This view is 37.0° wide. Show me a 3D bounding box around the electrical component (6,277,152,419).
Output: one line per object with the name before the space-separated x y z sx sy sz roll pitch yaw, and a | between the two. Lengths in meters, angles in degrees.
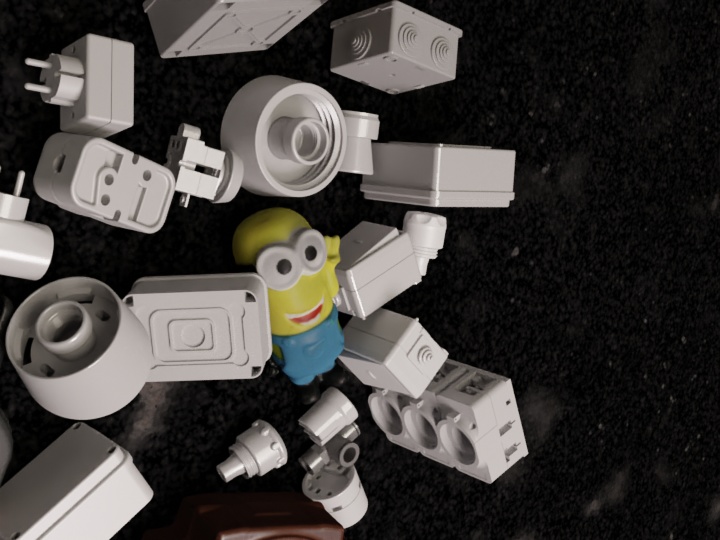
electrical component | -0.214 0.057 0.816 0.099 0.099 0.064 -48 151 -21

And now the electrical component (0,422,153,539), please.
electrical component | -0.234 0.184 0.853 0.113 0.078 0.057 -43 127 -25

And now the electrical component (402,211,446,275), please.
electrical component | 0.062 -0.026 1.077 0.043 0.043 0.062 3 100 -40

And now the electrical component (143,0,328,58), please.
electrical component | -0.098 -0.215 0.851 0.109 0.109 0.056 -14 85 -37

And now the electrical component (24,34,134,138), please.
electrical component | -0.214 -0.140 0.806 0.077 0.047 0.065 5 80 -40

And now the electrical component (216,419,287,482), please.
electrical component | -0.101 0.170 0.985 0.062 0.048 0.048 -31 119 -23

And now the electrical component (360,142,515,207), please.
electrical component | 0.074 -0.092 1.030 0.109 0.109 0.056 -3 99 -40

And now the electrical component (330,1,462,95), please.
electrical component | 0.031 -0.198 0.976 0.100 0.100 0.048 12 79 -41

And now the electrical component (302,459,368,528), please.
electrical component | -0.023 0.220 1.055 0.055 0.055 0.047 -41 127 -26

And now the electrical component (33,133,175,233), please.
electrical component | -0.199 -0.067 0.831 0.095 0.059 0.053 24 80 -52

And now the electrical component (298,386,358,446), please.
electrical component | -0.032 0.142 1.040 0.046 0.040 0.040 -41 123 -18

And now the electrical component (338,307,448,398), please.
electrical component | 0.031 0.079 1.008 0.061 0.096 0.061 -53 127 -16

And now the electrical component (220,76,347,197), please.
electrical component | -0.061 -0.115 0.942 0.108 0.060 0.108 -10 106 -38

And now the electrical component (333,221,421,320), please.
electrical component | 0.000 0.000 1.018 0.096 0.062 0.061 -33 119 -30

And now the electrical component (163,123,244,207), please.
electrical component | -0.132 -0.083 0.900 0.055 0.048 0.066 14 90 -33

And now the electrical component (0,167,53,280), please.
electrical component | -0.268 -0.037 0.796 0.077 0.044 0.079 13 91 -41

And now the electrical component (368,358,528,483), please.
electrical component | 0.081 0.141 1.060 0.062 0.150 0.089 -33 119 -31

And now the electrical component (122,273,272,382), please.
electrical component | -0.132 0.046 0.884 0.113 0.057 0.078 -2 105 3

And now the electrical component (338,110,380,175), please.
electrical component | -0.006 -0.118 0.997 0.045 0.045 0.055 2 98 -40
